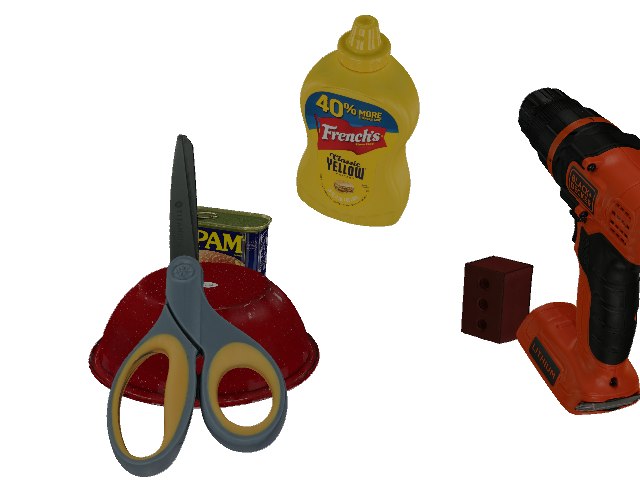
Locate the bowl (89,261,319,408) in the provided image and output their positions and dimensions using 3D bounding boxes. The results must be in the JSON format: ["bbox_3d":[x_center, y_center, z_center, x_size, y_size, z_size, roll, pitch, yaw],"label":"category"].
[{"bbox_3d":[-0.080,0.056,0.742,0.162,0.055,0.162,1,19,-1],"label":"bowl"}]

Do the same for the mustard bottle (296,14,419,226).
[{"bbox_3d":[0.031,-0.099,0.866,0.096,0.192,0.058,18,48,14],"label":"mustard bottle"}]

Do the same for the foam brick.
[{"bbox_3d":[0.182,0.061,1.103,0.051,0.078,0.053,-14,20,-43],"label":"foam brick"}]

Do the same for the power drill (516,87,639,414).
[{"bbox_3d":[0.176,0.008,0.721,0.057,0.188,0.184,-9,34,-11],"label":"power drill"}]

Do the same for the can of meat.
[{"bbox_3d":[-0.104,0.015,1.096,0.102,0.084,0.057,8,16,13],"label":"can of meat"}]

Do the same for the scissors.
[{"bbox_3d":[-0.053,0.028,0.550,0.096,0.201,0.016,8,-33,8],"label":"scissors"}]
